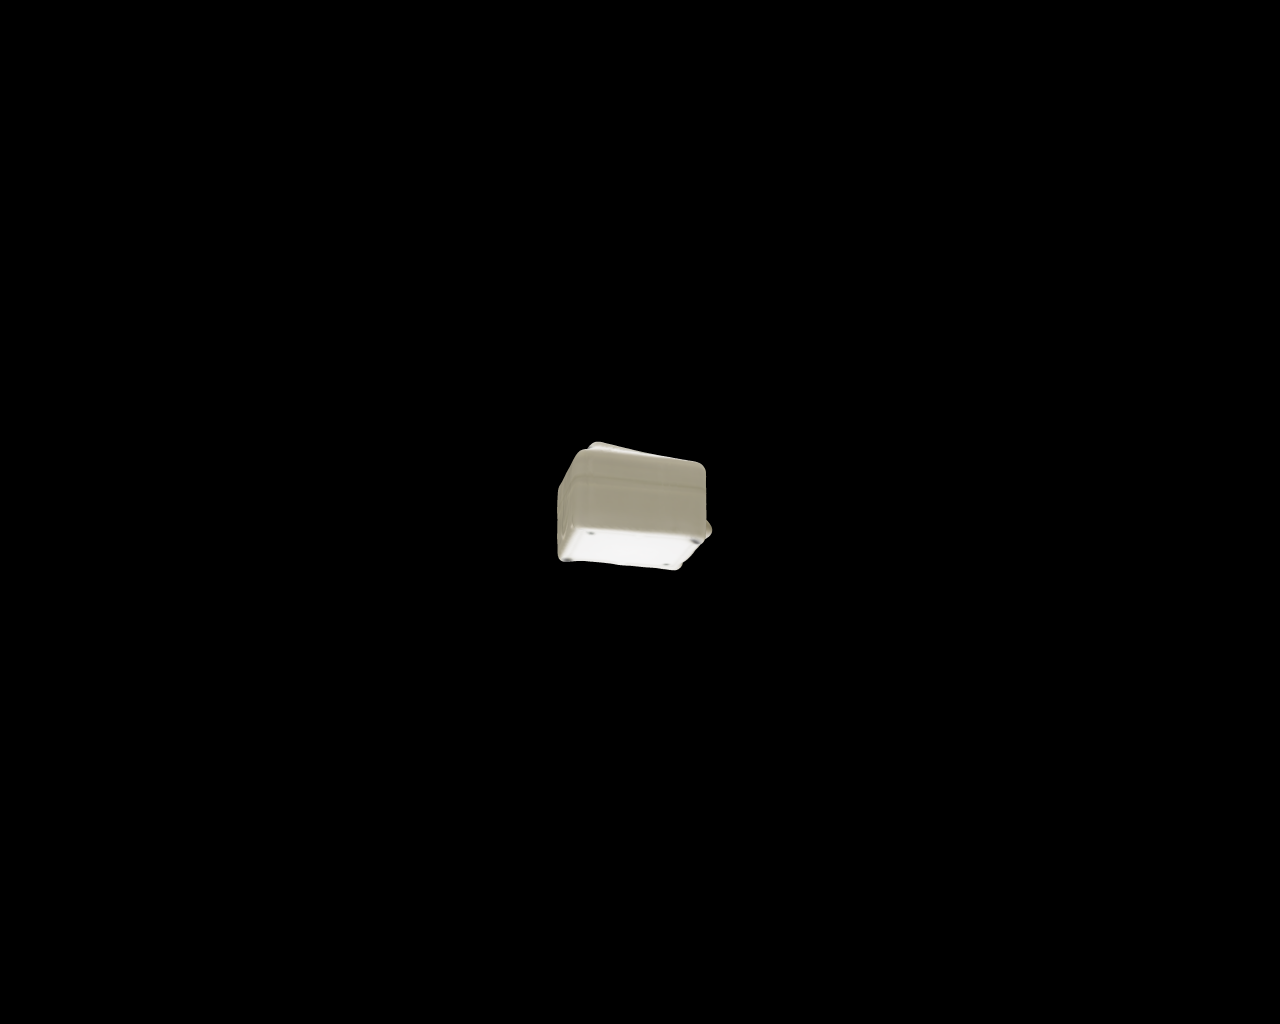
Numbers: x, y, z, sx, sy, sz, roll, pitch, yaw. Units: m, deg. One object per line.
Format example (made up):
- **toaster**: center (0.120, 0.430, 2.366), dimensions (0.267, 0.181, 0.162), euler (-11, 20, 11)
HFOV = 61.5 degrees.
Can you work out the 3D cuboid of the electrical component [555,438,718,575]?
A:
- **electrical component**: center (0.001, -0.003, 0.650), dimensions (0.096, 0.061, 0.061), euler (6, -24, -14)
